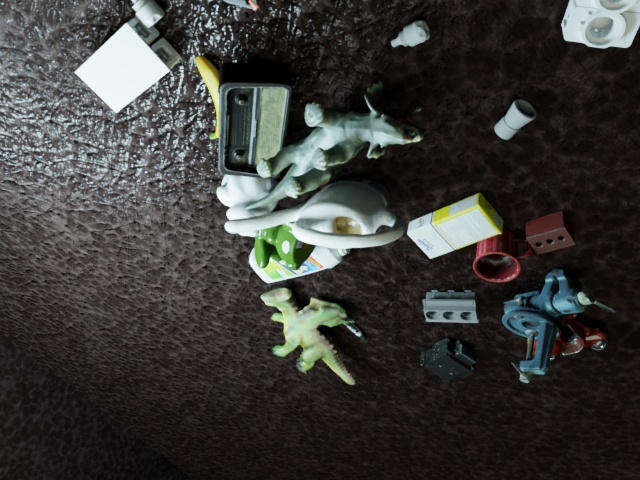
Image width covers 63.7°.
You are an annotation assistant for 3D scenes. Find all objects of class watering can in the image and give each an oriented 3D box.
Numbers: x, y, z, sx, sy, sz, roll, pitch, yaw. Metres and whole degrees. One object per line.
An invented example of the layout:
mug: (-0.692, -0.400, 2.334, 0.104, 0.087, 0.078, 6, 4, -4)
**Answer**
watering can: (0.003, -0.052, 1.040, 0.348, 0.228, 0.102, 6, 117, 18)

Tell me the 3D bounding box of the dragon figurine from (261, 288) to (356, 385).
dragon figurine: (0.000, 0.260, 1.435, 0.408, 0.125, 0.238, 33, 133, -14)

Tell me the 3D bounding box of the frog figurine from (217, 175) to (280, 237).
frog figurine: (-0.158, -0.088, 1.104, 0.137, 0.163, 0.119, 13, 135, 8)
